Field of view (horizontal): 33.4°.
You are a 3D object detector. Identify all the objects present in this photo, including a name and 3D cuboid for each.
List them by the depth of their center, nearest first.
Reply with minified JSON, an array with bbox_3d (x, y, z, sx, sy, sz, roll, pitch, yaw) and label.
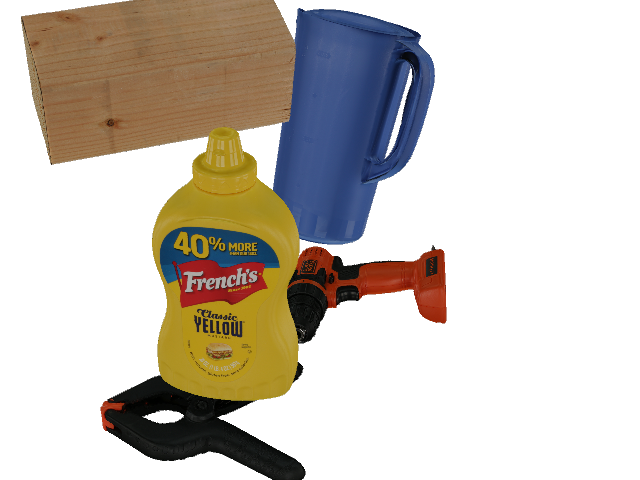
[{"bbox_3d":[-0.062,0.015,0.708,0.096,0.192,0.058,7,30,8],"label":"mustard bottle"},{"bbox_3d":[-0.090,0.138,0.880,0.171,0.039,0.120,9,37,1],"label":"clamp"},{"bbox_3d":[-0.133,-0.141,0.890,0.205,0.090,0.091,-12,-37,-16],"label":"wood block"},{"bbox_3d":[0.026,-0.120,1.147,0.145,0.243,0.149,10,18,-7],"label":"pitcher"},{"bbox_3d":[0.051,0.060,1.231,0.188,0.057,0.184,0,28,8],"label":"power drill"}]
